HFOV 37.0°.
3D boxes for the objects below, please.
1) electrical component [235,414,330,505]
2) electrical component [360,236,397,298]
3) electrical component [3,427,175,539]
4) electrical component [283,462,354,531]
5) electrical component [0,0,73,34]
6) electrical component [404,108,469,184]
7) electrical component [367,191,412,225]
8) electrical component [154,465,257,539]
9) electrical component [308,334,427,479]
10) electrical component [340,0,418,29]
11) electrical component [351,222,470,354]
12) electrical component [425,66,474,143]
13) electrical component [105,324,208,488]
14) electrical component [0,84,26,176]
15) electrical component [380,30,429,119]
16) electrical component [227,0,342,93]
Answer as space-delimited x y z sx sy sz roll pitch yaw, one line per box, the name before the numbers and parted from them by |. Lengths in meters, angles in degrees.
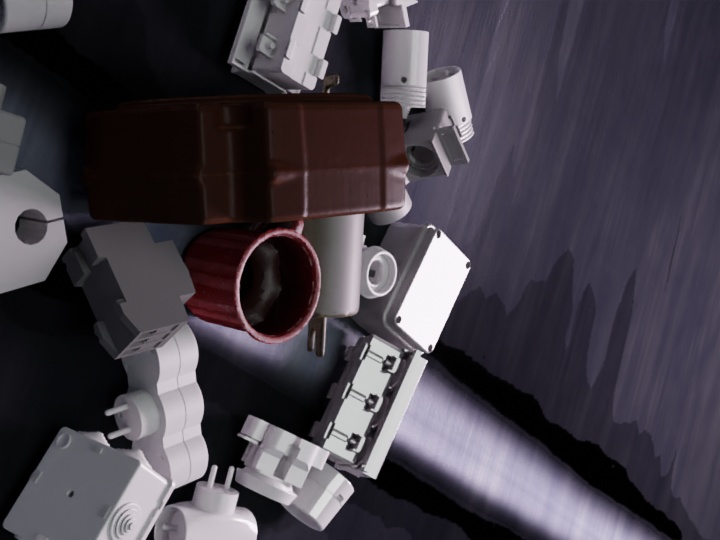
electrical component | -0.074 0.169 0.940 0.078 0.058 0.057 29 79 -19
electrical component | 0.000 0.000 0.994 0.048 0.055 0.066 18 84 -47
electrical component | -0.198 0.170 0.781 0.099 0.100 0.048 -62 147 -20
electrical component | -0.041 0.206 0.988 0.047 0.055 0.055 -52 130 -23
electrical component | -0.227 -0.187 0.720 0.047 0.055 0.055 -22 113 -39
electrical component | 0.063 -0.120 1.032 0.042 0.081 0.063 63 32 -33
electrical component | 0.013 -0.086 1.002 0.043 0.043 0.081 -50 129 -29
electrical component | -0.124 0.202 0.902 0.077 0.043 0.079 15 89 -46
electrical component | 0.005 0.126 1.010 0.063 0.079 0.121 30 73 -15
electrical component | 0.013 -0.256 0.973 0.064 0.042 0.081 -30 117 -38
electrical component | 0.051 0.017 1.050 0.078 0.057 0.113 43 66 -42
electrical component | 0.088 -0.156 1.070 0.043 0.043 0.081 -37 122 -37
electrical component | -0.166 0.110 0.838 0.074 0.052 0.138 -17 109 -44
electrical component | -0.253 -0.105 0.697 0.047 0.066 0.076 16 85 -47
electrical component | 0.042 -0.184 1.015 0.043 0.043 0.081 -6 102 -46
electrical component | -0.054 -0.211 0.894 0.079 0.063 0.121 25 78 -46
